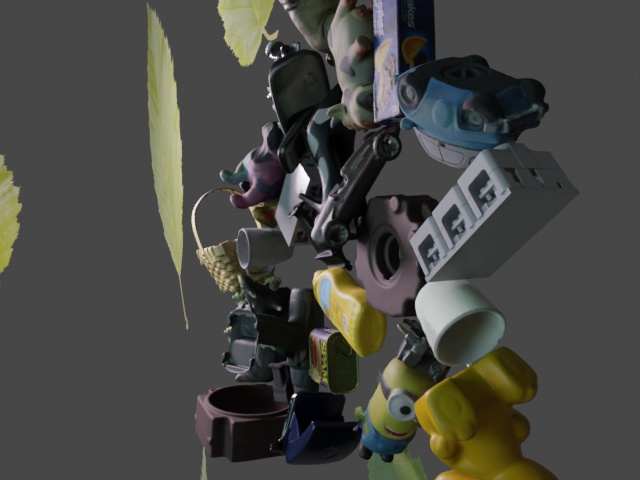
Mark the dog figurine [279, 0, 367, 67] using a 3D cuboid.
[{"bbox_3d":[-0.036,-0.368,0.836,0.121,0.190,0.172,1,95,64],"label":"dog figurine"}]

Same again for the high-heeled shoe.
[{"bbox_3d":[0.051,-0.127,0.832,0.145,0.086,0.248,27,104,28],"label":"high-heeled shoe"}]

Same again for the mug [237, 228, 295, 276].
[{"bbox_3d":[-0.110,0.026,1.109,0.081,0.107,0.109,-134,44,-55],"label":"mug"}]

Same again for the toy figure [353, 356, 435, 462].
[{"bbox_3d":[0.100,0.231,0.730,0.089,0.082,0.180,63,147,37],"label":"toy figure"}]

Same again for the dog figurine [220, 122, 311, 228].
[{"bbox_3d":[-0.072,-0.138,1.039,0.219,0.191,0.109,-37,49,19],"label":"dog figurine"}]

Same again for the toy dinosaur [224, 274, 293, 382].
[{"bbox_3d":[-0.118,0.223,1.145,0.192,0.131,0.404,-123,34,-48],"label":"toy dinosaur"}]

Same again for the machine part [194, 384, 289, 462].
[{"bbox_3d":[-0.141,0.360,1.088,0.201,0.201,0.087,-170,80,-65],"label":"machine part"}]

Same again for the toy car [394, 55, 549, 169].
[{"bbox_3d":[0.157,-0.130,0.575,0.162,0.109,0.102,42,148,43],"label":"toy car"}]

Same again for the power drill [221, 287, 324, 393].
[{"bbox_3d":[-0.066,0.194,0.937,0.086,0.207,0.232,-1,80,47],"label":"power drill"}]

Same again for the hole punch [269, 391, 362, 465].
[{"bbox_3d":[0.004,0.321,0.882,0.092,0.142,0.115,28,105,56],"label":"hole punch"}]

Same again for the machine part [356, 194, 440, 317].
[{"bbox_3d":[0.107,0.020,0.726,0.179,0.056,0.179,177,90,-65],"label":"machine part"}]

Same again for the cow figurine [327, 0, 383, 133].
[{"bbox_3d":[0.055,-0.243,0.776,0.127,0.085,0.195,125,140,-54],"label":"cow figurine"}]

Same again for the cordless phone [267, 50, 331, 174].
[{"bbox_3d":[-0.045,-0.204,0.859,0.184,0.089,0.146,-69,-27,-45],"label":"cordless phone"}]

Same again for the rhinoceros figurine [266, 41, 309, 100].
[{"bbox_3d":[-0.055,-0.313,1.010,0.190,0.073,0.112,-122,38,-45],"label":"rhinoceros figurine"}]

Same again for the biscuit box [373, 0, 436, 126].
[{"bbox_3d":[0.108,-0.253,0.693,0.059,0.063,0.202,0,93,63],"label":"biscuit box"}]

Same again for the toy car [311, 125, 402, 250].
[{"bbox_3d":[0.048,-0.078,0.758,0.202,0.053,0.089,-60,11,8],"label":"toy car"}]

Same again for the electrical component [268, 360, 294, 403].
[{"bbox_3d":[-0.048,0.286,1.035,0.048,0.075,0.119,-12,92,51],"label":"electrical component"}]

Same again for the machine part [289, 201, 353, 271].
[{"bbox_3d":[-0.002,-0.003,0.907,0.138,0.039,0.084,54,163,-13],"label":"machine part"}]

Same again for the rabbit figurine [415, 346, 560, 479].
[{"bbox_3d":[0.173,0.223,0.550,0.173,0.122,0.162,51,142,24],"label":"rabbit figurine"}]

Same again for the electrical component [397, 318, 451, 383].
[{"bbox_3d":[0.126,0.133,0.658,0.078,0.102,0.045,26,98,16],"label":"electrical component"}]
